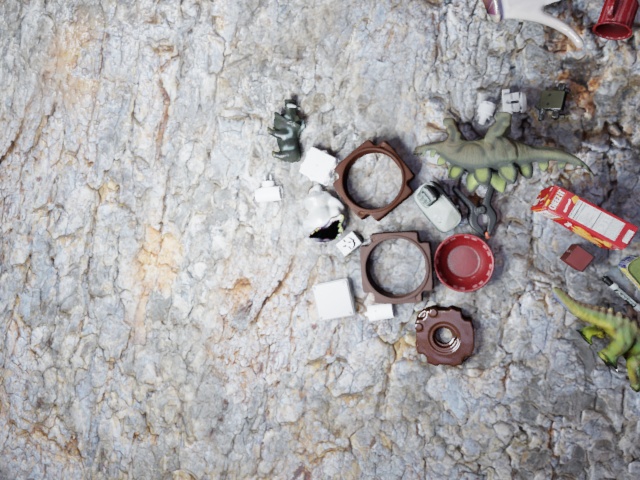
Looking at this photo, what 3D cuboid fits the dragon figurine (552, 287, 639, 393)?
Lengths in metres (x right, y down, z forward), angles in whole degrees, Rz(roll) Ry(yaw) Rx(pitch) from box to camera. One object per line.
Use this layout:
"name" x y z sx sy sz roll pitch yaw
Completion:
"dragon figurine" 0.794 0.216 1.284 0.241 0.123 0.408 -38 98 11

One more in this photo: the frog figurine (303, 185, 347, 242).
"frog figurine" 0.005 -0.076 1.513 0.136 0.121 0.163 -43 46 19

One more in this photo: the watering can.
"watering can" 0.554 -0.644 1.368 0.223 0.104 0.349 -17 86 13
